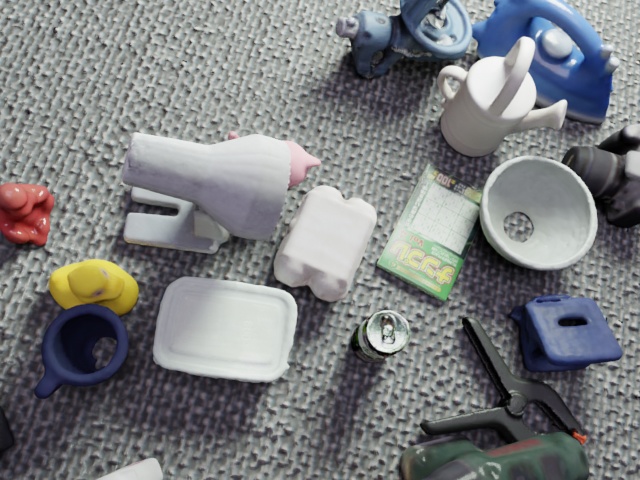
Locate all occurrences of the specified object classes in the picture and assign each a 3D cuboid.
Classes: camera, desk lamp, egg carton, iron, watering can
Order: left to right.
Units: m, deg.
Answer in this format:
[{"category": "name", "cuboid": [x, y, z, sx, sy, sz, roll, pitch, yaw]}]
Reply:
[{"category": "desk lamp", "cuboid": [-0.142, -0.054, 0.680, 0.203, 0.213, 0.118, 6, 72, -6]}, {"category": "egg carton", "cuboid": [0.007, 0.003, 0.759, 0.107, 0.069, 0.150, 23, 72, -1]}, {"category": "watering can", "cuboid": [0.251, -0.200, 0.789, 0.173, 0.194, 0.101, 3, 73, -7]}, {"category": "iron", "cuboid": [0.359, -0.289, 0.859, 0.258, 0.141, 0.119, 39, 72, 5]}, {"category": "camera", "cuboid": [0.432, -0.109, 0.836, 0.137, 0.100, 0.143, 17, 72, -3]}]

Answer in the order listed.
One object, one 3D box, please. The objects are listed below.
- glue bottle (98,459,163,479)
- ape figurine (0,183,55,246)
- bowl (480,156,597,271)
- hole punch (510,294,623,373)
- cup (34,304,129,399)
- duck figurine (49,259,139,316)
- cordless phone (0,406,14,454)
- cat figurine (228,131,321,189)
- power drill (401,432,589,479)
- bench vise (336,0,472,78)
[{"category": "glue bottle", "cuboid": [-0.213, 0.261, 0.596, 0.078, 0.173, 0.037, -23, 77, -14]}, {"category": "ape figurine", "cuboid": [-0.370, -0.041, 0.708, 0.076, 0.092, 0.078, 41, 72, 6]}, {"category": "bowl", "cuboid": [0.294, -0.029, 0.807, 0.167, 0.074, 0.167, 2, 73, -7]}, {"category": "hole punch", "cuboid": [0.323, 0.121, 0.757, 0.109, 0.091, 0.101, -3, 74, -9]}, {"category": "cup", "cuboid": [-0.272, 0.137, 0.666, 0.091, 0.095, 0.118, 38, 72, 5]}, {"category": "duck figurine", "cuboid": [-0.280, 0.054, 0.695, 0.104, 0.086, 0.077, 11, 72, -4]}, {"category": "cordless phone", "cuboid": [-0.406, 0.184, 0.586, 0.094, 0.185, 0.147, -29, 79, -15]}, {"category": "cat figurine", "cuboid": [-0.067, -0.104, 0.756, 0.128, 0.117, 0.067, 29, 72, 2]}, {"category": "power drill", "cuboid": [0.161, 0.264, 0.629, 0.230, 0.208, 0.075, -11, 75, -11]}, {"category": "bench vise", "cuboid": [0.136, -0.306, 0.792, 0.208, 0.219, 0.121, -26, 78, -14]}]
